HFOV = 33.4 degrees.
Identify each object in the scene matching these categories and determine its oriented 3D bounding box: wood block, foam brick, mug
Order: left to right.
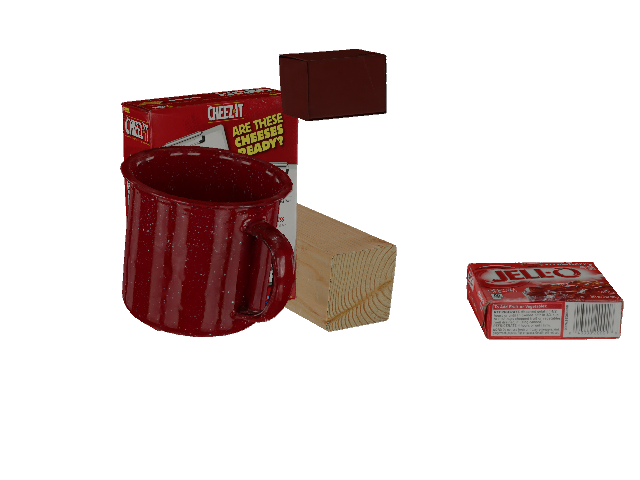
[{"bbox_3d":[-0.058,0.005,0.584,0.117,0.081,0.093,26,27,36],"label":"mug"},{"bbox_3d":[-0.016,0.024,1.228,0.090,0.090,0.206,-7,20,-36],"label":"wood block"},{"bbox_3d":[0.011,-0.132,0.903,0.078,0.051,0.053,-9,19,-26],"label":"foam brick"}]

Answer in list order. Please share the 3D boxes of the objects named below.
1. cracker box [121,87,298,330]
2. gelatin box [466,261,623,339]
[{"bbox_3d":[-0.106,-0.035,1.044,0.163,0.214,0.072,-12,20,-34],"label":"cracker box"},{"bbox_3d":[0.145,0.038,0.703,0.089,0.030,0.073,0,18,-1],"label":"gelatin box"}]
